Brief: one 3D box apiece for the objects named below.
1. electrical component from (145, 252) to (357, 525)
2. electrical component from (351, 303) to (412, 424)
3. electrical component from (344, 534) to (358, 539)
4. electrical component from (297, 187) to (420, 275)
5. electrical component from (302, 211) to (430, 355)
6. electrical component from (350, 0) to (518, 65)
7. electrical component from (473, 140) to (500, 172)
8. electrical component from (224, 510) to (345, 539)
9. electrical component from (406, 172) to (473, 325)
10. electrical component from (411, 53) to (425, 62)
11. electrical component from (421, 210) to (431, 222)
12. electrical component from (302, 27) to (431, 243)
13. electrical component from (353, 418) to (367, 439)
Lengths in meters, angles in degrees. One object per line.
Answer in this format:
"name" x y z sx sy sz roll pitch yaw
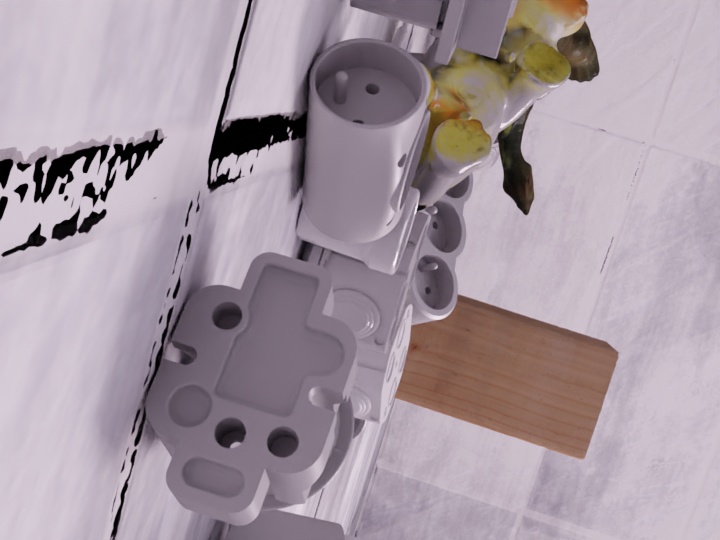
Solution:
"electrical component" -0.031 0.042 0.335 0.057 0.058 0.078 89 19 -65
"electrical component" -0.002 0.050 0.641 0.080 0.051 0.080 14 90 -79
"electrical component" -0.055 0.236 0.672 0.089 0.062 0.150 95 14 -66
"electrical component" -0.001 -0.023 0.481 0.040 0.046 0.040 18 90 -85
"electrical component" 0.000 0.000 0.537 0.080 0.051 0.080 18 90 -85
"electrical component" 0.031 -0.118 0.416 0.081 0.064 0.042 -64 171 -54
"electrical component" 0.085 -0.120 0.869 0.051 0.080 0.080 109 2 -57
"electrical component" -0.046 0.165 0.528 0.099 0.064 0.099 18 90 -85
"electrical component" 0.033 -0.024 0.777 0.074 0.052 0.138 -15 -124 45
"electrical component" 0.036 -0.102 0.641 0.040 0.040 0.046 29 73 -84
"electrical component" 0.013 -0.008 0.687 0.079 0.043 0.077 68 40 -81
"electrical component" 0.006 -0.063 0.433 0.077 0.044 0.079 99 10 -59
"electrical component" -0.012 0.081 0.710 0.055 0.045 0.045 -62 168 -63
